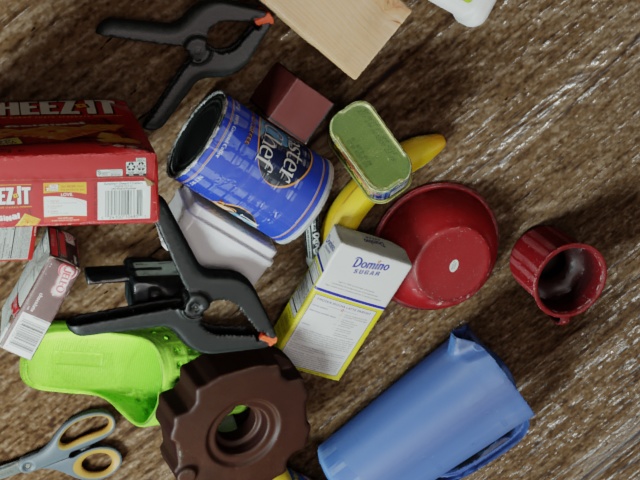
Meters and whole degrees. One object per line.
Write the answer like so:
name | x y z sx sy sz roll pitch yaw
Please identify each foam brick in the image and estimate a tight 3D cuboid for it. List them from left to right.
foam brick | -0.029 -0.141 1.091 0.053 0.078 0.051 32 98 -27

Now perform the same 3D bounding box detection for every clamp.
clamp | -0.132 -0.197 1.058 0.171 0.039 0.120 -33 122 1
clamp | -0.129 0.051 1.078 0.209 0.036 0.165 20 107 -24

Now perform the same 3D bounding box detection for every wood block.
wood block | -0.023 -0.262 1.037 0.205 0.090 0.091 36 97 -26

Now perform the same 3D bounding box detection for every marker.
marker | -0.008 0.001 1.172 0.020 0.020 0.121 -13 128 -12

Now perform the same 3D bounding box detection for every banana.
banana | 0.058 -0.049 1.180 0.198 0.037 0.069 -52 138 9

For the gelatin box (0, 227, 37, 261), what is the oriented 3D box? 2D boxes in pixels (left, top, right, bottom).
gelatin box | -0.320 -0.017 1.049 0.089 0.030 0.073 -1 104 -55

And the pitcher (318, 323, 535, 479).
pitcher | 0.127 0.226 1.263 0.243 0.145 0.149 -37 77 4

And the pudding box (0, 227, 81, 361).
pudding box | -0.284 0.052 1.084 0.039 0.090 0.113 29 102 -22

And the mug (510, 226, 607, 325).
mug | 0.277 0.043 1.255 0.093 0.081 0.117 -15 114 -11

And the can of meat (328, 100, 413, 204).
can of meat | 0.053 -0.091 1.109 0.057 0.084 0.102 -36 86 0

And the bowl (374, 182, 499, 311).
bowl | 0.141 0.018 1.220 0.162 0.055 0.162 -6 113 -15

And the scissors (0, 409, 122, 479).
scissors | -0.311 0.261 1.202 0.201 0.016 0.096 -32 117 -3

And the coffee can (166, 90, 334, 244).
coffee can | -0.071 -0.073 1.091 0.140 0.103 0.103 32 99 -25

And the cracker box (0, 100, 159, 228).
cracker box | -0.243 -0.075 0.975 0.164 0.214 0.072 -3 110 -16

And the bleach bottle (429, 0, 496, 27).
bleach bottle | 0.071 -0.310 1.062 0.250 0.068 0.103 22 103 -21

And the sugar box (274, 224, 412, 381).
sugar box | 0.019 0.072 1.190 0.093 0.048 0.176 19 116 -24

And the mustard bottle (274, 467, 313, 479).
mustard bottle | -0.020 0.313 1.266 0.191 0.096 0.058 33 99 -25
